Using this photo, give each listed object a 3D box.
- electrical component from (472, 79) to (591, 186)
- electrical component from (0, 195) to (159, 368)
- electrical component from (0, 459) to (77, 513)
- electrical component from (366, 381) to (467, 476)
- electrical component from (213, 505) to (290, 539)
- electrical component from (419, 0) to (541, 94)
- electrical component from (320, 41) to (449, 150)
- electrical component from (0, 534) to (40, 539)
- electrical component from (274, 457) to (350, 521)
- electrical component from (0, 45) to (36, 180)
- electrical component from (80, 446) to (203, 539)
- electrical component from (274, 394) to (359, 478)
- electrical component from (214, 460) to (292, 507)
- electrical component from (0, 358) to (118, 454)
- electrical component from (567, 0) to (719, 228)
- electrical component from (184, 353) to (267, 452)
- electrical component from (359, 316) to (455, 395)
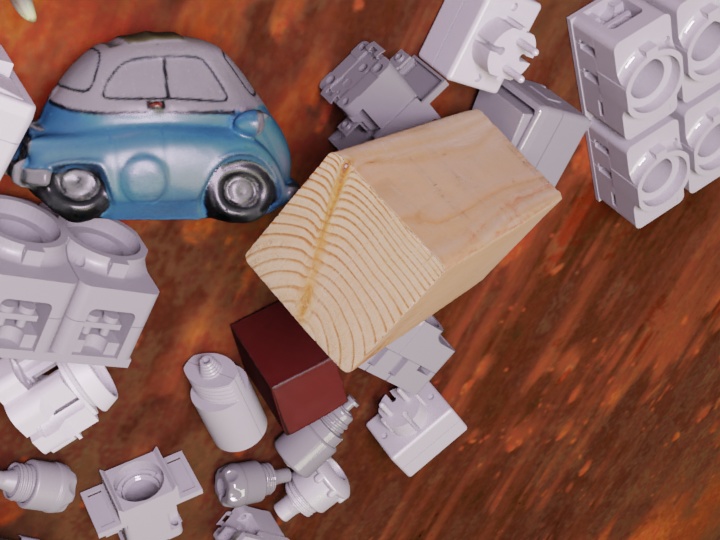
[{"bbox_3d":[0.106,-0.084,0.769,0.061,0.061,0.096,7,119,-38],"label":"electrical component"},{"bbox_3d":[-0.200,-0.002,0.600,0.150,0.089,0.061,10,117,-40],"label":"electrical component"},{"bbox_3d":[-0.229,0.147,0.740,0.061,0.035,0.035,21,110,-41],"label":"electrical component"},{"bbox_3d":[0.040,0.123,0.900,0.066,0.047,0.076,-40,137,-1],"label":"electrical component"},{"bbox_3d":[-0.085,0.230,0.886,0.042,0.063,0.081,-50,136,10],"label":"electrical component"},{"bbox_3d":[0.087,-0.147,0.695,0.047,0.076,0.065,8,119,-39],"label":"electrical component"},{"bbox_3d":[0.011,-0.110,0.698,0.081,0.042,0.064,-45,134,3],"label":"electrical component"},{"bbox_3d":[-0.264,0.214,0.743,0.121,0.079,0.063,28,76,-45],"label":"electrical component"},{"bbox_3d":[-0.043,0.184,0.895,0.062,0.048,0.048,-39,137,7],"label":"electrical component"},{"bbox_3d":[-0.220,-0.090,0.536,0.096,0.061,0.061,18,112,-43],"label":"electrical component"},{"bbox_3d":[-0.162,0.174,0.805,0.081,0.042,0.063,-21,137,-20],"label":"electrical component"},{"bbox_3d":[-0.033,0.130,0.860,0.078,0.040,0.040,-44,137,3],"label":"electrical component"},{"bbox_3d":[-0.083,0.169,0.860,0.061,0.035,0.035,-4,126,-35],"label":"electrical component"},{"bbox_3d":[-0.194,0.076,0.691,0.057,0.058,0.078,-32,136,-5],"label":"electrical component"},{"bbox_3d":[0.231,-0.131,0.821,0.105,0.060,0.186,-32,136,-9],"label":"electrical component"},{"bbox_3d":[-0.099,0.091,0.780,0.043,0.043,0.081,-29,135,-12],"label":"electrical component"},{"bbox_3d":[0.026,0.050,0.829,0.055,0.050,0.089,-50,136,9],"label":"electrical component"}]
